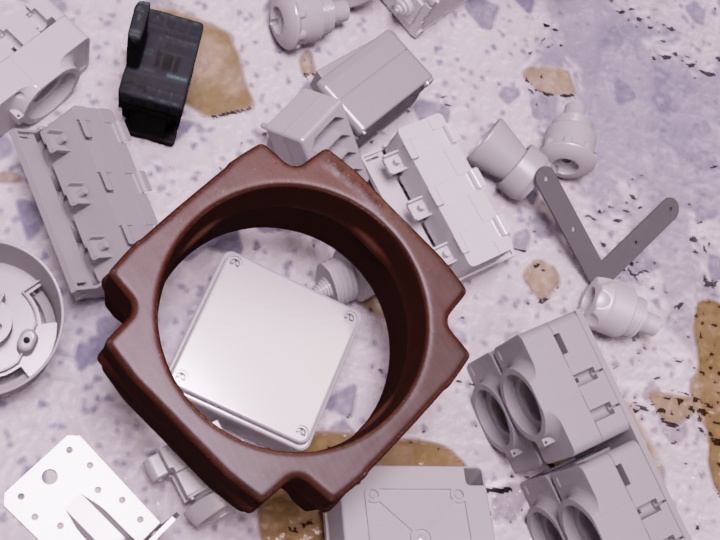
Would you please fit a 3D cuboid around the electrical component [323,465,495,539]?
[{"bbox_3d":[0.035,0.192,0.732,0.109,0.056,0.108,3,55,-15],"label":"electrical component"}]

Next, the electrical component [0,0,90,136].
[{"bbox_3d":[-0.242,-0.144,0.777,0.056,0.050,0.089,44,67,1],"label":"electrical component"}]

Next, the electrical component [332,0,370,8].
[{"bbox_3d":[-0.021,-0.266,0.856,0.099,0.099,0.064,16,63,-11],"label":"electrical component"}]

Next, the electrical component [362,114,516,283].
[{"bbox_3d":[0.064,-0.053,0.829,0.079,0.063,0.121,-24,81,-22],"label":"electrical component"}]

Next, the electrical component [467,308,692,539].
[{"bbox_3d":[0.151,0.135,0.771,0.060,0.105,0.186,-20,80,-21],"label":"electrical component"}]

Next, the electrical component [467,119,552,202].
[{"bbox_3d":[0.120,-0.088,0.866,0.055,0.045,0.045,39,67,-2],"label":"electrical component"}]

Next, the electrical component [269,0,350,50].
[{"bbox_3d":[-0.039,-0.203,0.858,0.062,0.048,0.048,-16,78,-27],"label":"electrical component"}]

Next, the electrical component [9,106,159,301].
[{"bbox_3d":[-0.184,-0.048,0.749,0.079,0.063,0.121,-6,70,-60],"label":"electrical component"}]

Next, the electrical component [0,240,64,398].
[{"bbox_3d":[-0.247,0.036,0.710,0.099,0.064,0.099,5,72,-15],"label":"electrical component"}]

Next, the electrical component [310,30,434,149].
[{"bbox_3d":[0.007,-0.142,0.841,0.096,0.061,0.061,-41,87,-23],"label":"electrical component"}]

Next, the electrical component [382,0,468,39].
[{"bbox_3d":[0.058,-0.243,0.888,0.096,0.061,0.061,-38,86,-23],"label":"electrical component"}]

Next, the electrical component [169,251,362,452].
[{"bbox_3d":[-0.070,0.060,0.758,0.109,0.056,0.108,26,68,-7],"label":"electrical component"}]

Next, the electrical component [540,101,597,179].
[{"bbox_3d":[0.174,-0.110,0.890,0.048,0.048,0.062,20,62,-9],"label":"electrical component"}]

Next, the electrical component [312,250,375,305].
[{"bbox_3d":[0.000,0.000,0.804,0.081,0.043,0.043,-28,82,-22],"label":"electrical component"}]

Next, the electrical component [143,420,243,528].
[{"bbox_3d":[-0.105,0.140,0.729,0.066,0.048,0.055,-24,73,-22],"label":"electrical component"}]

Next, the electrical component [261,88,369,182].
[{"bbox_3d":[-0.045,-0.092,0.810,0.076,0.083,0.047,24,62,34],"label":"electrical component"}]

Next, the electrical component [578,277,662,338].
[{"bbox_3d":[0.208,0.034,0.854,0.062,0.043,0.043,21,68,-10],"label":"electrical component"}]
